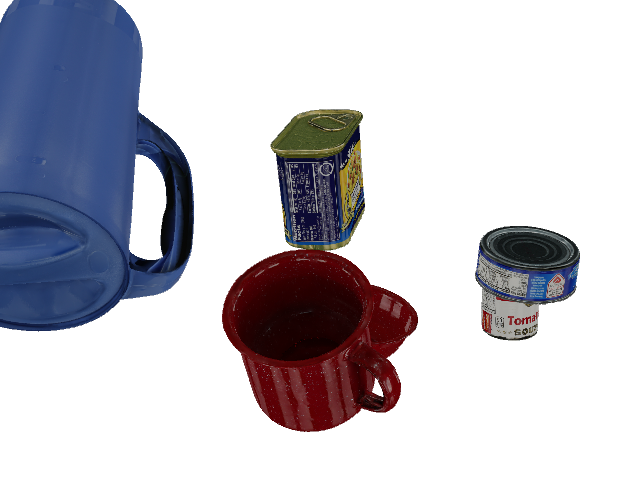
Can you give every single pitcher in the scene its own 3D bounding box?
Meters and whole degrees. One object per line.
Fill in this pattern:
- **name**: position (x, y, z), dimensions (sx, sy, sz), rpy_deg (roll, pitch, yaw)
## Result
- **pitcher**: position (-0.178, -0.065, 0.742), dimensions (0.145, 0.243, 0.149), rpy_deg (-17, -45, 17)

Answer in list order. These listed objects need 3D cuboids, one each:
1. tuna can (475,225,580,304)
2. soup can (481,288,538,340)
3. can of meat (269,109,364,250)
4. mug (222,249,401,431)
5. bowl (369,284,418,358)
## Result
- **tuna can**: position (0.176, 0.019, 0.906), dimensions (0.086, 0.034, 0.086), rpy_deg (2, 26, -1)
- **soup can**: position (0.226, 0.060, 1.269), dimensions (0.068, 0.102, 0.068), rpy_deg (-1, 18, 0)
- **can of meat**: position (0.001, -0.049, 0.845), dimensions (0.057, 0.084, 0.102), rpy_deg (1, 24, 15)
- **mug**: position (0.001, 0.071, 0.668), dimensions (0.117, 0.081, 0.093), rpy_deg (23, 55, 29)
- **bowl**: position (0.036, 0.108, 1.295), dimensions (0.162, 0.055, 0.162), rpy_deg (4, 24, -2)
